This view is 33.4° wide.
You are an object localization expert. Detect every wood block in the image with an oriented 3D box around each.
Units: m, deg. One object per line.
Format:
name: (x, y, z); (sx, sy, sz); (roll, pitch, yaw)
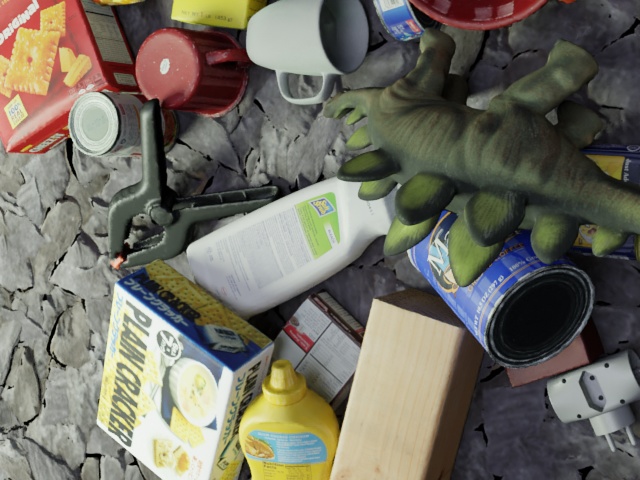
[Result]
wood block: (0.083, 0.159, 0.992); (0.090, 0.090, 0.206); (18, 102, 25)

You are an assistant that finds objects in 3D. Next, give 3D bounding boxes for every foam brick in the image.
foam brick: (0.203, 0.092, 0.945); (0.078, 0.052, 0.051); (-24, 83, 28)

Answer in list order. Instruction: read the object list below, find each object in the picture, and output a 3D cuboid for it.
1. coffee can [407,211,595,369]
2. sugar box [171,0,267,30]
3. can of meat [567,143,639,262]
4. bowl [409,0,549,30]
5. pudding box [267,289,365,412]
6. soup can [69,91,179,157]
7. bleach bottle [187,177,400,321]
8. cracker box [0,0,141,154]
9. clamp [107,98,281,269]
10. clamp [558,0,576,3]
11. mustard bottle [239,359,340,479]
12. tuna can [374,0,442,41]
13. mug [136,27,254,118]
coffee can: (0.150, 0.026, 0.906); (0.103, 0.102, 0.140); (-59, 37, 19)
sugar box: (-0.091, -0.303, 1.072); (0.093, 0.048, 0.176); (13, 101, 26)
can of meat: (0.243, -0.034, 0.911); (0.084, 0.057, 0.102); (6, 96, 30)
bowl: (0.134, -0.261, 0.890); (0.162, 0.055, 0.162); (11, 125, 15)
pudding box: (-0.004, 0.120, 1.064); (0.090, 0.039, 0.114); (43, 114, 16)
soup can: (-0.204, -0.120, 1.115); (0.069, 0.102, 0.068); (3, 95, 28)
bleach bottle: (-0.007, 0.001, 1.044); (0.251, 0.068, 0.102); (-23, 86, 25)
cracker box: (-0.306, -0.225, 1.178); (0.164, 0.072, 0.214); (-26, 81, 27)
clamp: (-0.165, -0.044, 1.106); (0.164, 0.036, 0.210); (42, 124, -19)
clamp: (0.174, -0.282, 0.939); (0.120, 0.039, 0.171); (-20, 78, 34)
mustard bottle: (-0.028, 0.198, 1.030); (0.096, 0.058, 0.192); (2, 120, 12)
tuna can: (0.079, -0.225, 0.966); (0.034, 0.086, 0.086); (-11, 89, 30)
mug: (-0.122, -0.173, 1.078); (0.117, 0.081, 0.093); (-7, 91, 28)
